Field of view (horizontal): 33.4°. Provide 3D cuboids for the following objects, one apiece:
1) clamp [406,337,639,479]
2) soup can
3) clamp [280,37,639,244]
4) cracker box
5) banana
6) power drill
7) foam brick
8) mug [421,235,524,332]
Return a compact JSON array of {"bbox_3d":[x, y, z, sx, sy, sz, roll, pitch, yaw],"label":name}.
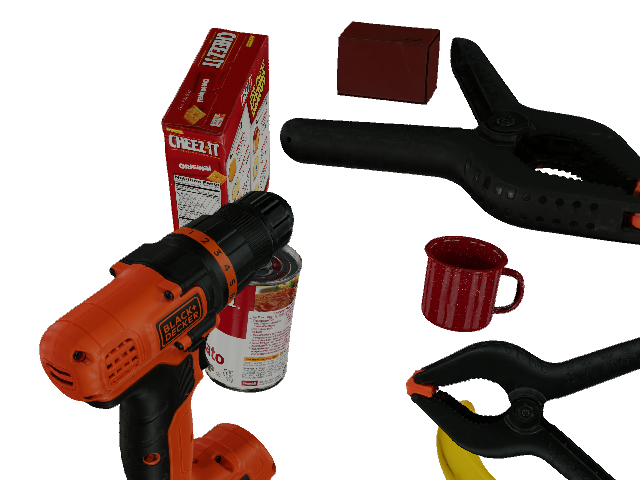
[{"bbox_3d":[0.143,0.121,0.710,0.172,0.120,0.039,1,-2,19],"label":"clamp"},{"bbox_3d":[-0.053,0.056,0.818,0.068,0.102,0.068,6,30,-4],"label":"soup can"},{"bbox_3d":[0.091,-0.049,0.595,0.164,0.036,0.210,-26,43,-28],"label":"clamp"},{"bbox_3d":[-0.105,-0.087,1.120,0.072,0.164,0.214,10,-43,8],"label":"cracker box"},{"bbox_3d":[0.146,0.212,1.007,0.069,0.037,0.198,8,23,-20],"label":"banana"},{"bbox_3d":[-0.073,0.080,0.632,0.057,0.188,0.184,18,40,34],"label":"power drill"},{"bbox_3d":[0.056,-0.148,0.889,0.078,0.051,0.053,9,28,14],"label":"foam brick"},{"bbox_3d":[0.171,0.052,1.205,0.117,0.081,0.093,7,24,4],"label":"mug"}]
